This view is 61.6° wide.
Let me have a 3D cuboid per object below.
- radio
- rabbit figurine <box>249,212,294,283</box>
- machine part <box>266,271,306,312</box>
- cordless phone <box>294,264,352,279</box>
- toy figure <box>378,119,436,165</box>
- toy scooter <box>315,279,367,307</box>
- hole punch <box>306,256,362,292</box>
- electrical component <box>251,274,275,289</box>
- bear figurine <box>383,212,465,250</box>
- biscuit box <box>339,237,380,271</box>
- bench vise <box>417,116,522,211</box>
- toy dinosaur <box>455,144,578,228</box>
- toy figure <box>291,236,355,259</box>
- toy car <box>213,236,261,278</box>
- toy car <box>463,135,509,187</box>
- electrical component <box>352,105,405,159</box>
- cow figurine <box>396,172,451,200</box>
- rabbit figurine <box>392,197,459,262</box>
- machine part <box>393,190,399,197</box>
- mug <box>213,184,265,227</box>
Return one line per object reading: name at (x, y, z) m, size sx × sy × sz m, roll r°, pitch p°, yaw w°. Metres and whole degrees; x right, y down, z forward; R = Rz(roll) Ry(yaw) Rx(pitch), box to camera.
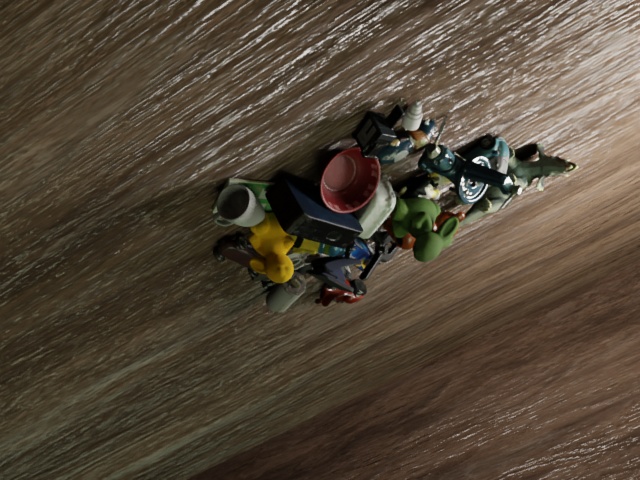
radio at (-0.008, -0.061, 1.254) m, size 0.229 × 0.131 × 0.073 m, roll 13°, pitch 131°, yaw -46°
rabbit figurine at (-0.117, 0.027, 1.295) m, size 0.122 × 0.173 × 0.162 m, roll -6°, pitch 157°, yaw -31°
machine part at (-0.104, 0.156, 1.598) m, size 0.079 × 0.079 × 0.243 m, roll -8°, pitch 159°, yaw -25°
cordless phone at (-0.009, 0.089, 1.604) m, size 0.184 × 0.089 × 0.146 m, roll -20°, pitch 154°, yaw 18°
toy figure at (0.201, -0.225, 1.239) m, size 0.154 × 0.057 × 0.064 m, roll -26°, pitch -169°, yaw 3°
toy scooter at (0.060, 0.179, 1.784) m, size 0.183 × 0.075 × 0.135 m, roll 15°, pitch 133°, yaw -43°
hole punch at (0.038, 0.076, 1.432) m, size 0.116 × 0.092 × 0.142 m, roll 24°, pitch 175°, yaw -21°
electrical component at (-0.152, 0.096, 1.529) m, size 0.078 × 0.045 × 0.102 m, roll -2°, pitch 144°, yaw -36°
bear figurine at (0.299, -0.050, 1.528) m, size 0.196 × 0.132 × 0.120 m, roll -22°, pitch 152°, yaw -14°
biscuit box at (0.110, 0.035, 1.596) m, size 0.063 × 0.059 × 0.202 m, roll -32°, pitch 150°, yaw 15°
bench vise at (0.357, -0.158, 1.262) m, size 0.129 × 0.241 × 0.223 m, roll -53°, pitch 134°, yaw -8°
toy dinosaur at (0.529, -0.145, 1.548) m, size 0.192 × 0.131 × 0.405 m, roll 6°, pitch 146°, yaw -40°
toy figure at (-0.002, -0.007, 1.375) m, size 0.180 × 0.082 × 0.089 m, roll 15°, pitch 134°, yaw 7°
toy car at (-0.189, 0.043, 1.406) m, size 0.089 × 0.053 × 0.202 m, roll -30°, pitch 146°, yaw 22°
toy car at (0.432, -0.191, 1.407) m, size 0.162 × 0.103 × 0.109 m, roll -34°, pitch 148°, yaw 14°
electrical component at (0.127, -0.236, 1.146) m, size 0.048 × 0.075 × 0.119 m, roll 1°, pitch 147°, yaw -37°
cow figurine at (0.269, -0.143, 1.412) m, size 0.098 × 0.068 × 0.167 m, roll 17°, pitch 131°, yaw -41°
rabbit figurine at (0.270, -0.015, 1.380) m, size 0.159 × 0.170 × 0.121 m, roll -4°, pitch 144°, yaw -8°
machine part at (0.154, -0.091, 1.418) m, size 0.084 × 0.039 × 0.139 m, roll -23°, pitch 165°, yaw -29°
mug at (-0.175, -0.061, 1.188) m, size 0.109 × 0.081 × 0.107 m, roll -37°, pitch 155°, yaw 11°
